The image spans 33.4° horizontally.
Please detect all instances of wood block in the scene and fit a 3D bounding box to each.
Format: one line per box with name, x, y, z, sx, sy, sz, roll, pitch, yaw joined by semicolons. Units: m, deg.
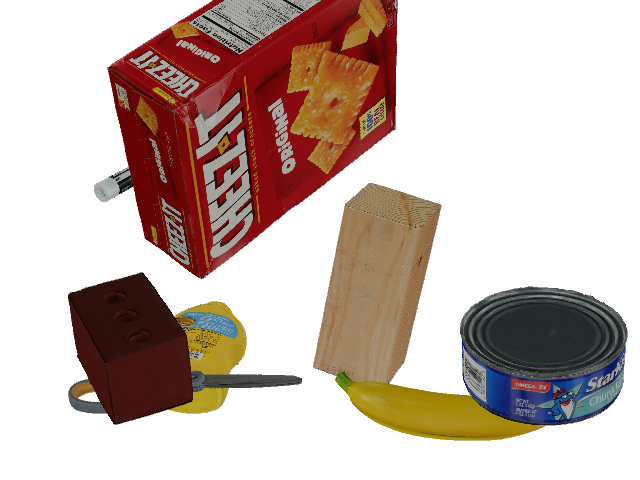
wood block;0.064;0.053;1.211;0.090;0.206;0.090;18;25;16

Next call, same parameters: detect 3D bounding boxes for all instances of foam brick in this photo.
foam brick;-0.119;0.066;0.663;0.052;0.051;0.078;-16;36;-24

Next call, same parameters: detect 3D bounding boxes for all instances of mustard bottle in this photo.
mustard bottle;-0.136;0.121;1.210;0.096;0.058;0.191;7;25;7

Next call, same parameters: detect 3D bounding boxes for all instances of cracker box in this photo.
cracker box;-0.035;-0.097;0.754;0.072;0.164;0.213;34;57;28

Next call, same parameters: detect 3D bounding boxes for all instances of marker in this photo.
marker;-0.163;-0.069;1.008;0.020;0.020;0.120;0;26;42

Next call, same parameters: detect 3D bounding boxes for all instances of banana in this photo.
banana;0.110;0.137;0.886;0.198;0.037;0.069;8;33;0

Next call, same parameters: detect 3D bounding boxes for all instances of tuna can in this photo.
tuna can;0.117;0.060;0.565;0.086;0.034;0.086;-4;27;2

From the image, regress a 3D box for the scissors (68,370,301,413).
scissors;-0.126;0.117;0.960;0.201;0.016;0.096;-8;31;-18
